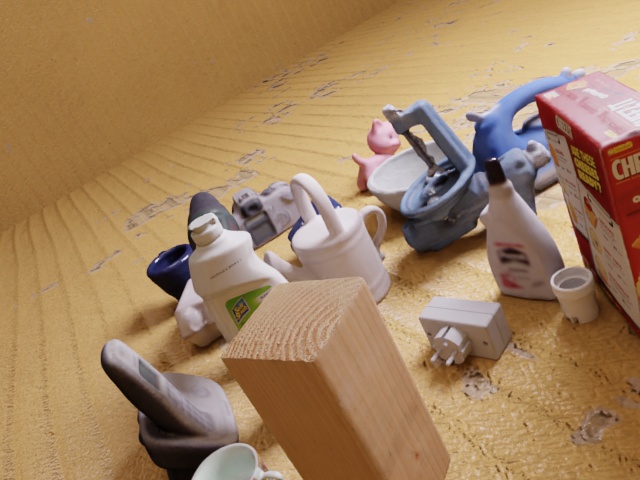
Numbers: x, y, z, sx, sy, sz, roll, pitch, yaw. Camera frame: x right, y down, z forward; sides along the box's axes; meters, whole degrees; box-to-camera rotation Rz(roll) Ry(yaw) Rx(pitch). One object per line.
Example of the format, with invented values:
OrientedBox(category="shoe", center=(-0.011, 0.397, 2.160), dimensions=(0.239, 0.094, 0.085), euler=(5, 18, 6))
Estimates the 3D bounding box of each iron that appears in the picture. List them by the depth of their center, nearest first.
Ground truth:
OrientedBox(category="iron", center=(0.332, -0.178, 0.849), dimensions=(0.258, 0.142, 0.118), euler=(-31, 25, -7))

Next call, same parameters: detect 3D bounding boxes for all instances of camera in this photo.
OrientedBox(category="camera", center=(-0.122, -0.065, 1.135), dimensions=(0.143, 0.101, 0.136), euler=(-32, 25, -10))

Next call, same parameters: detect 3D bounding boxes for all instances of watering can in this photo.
OrientedBox(category="watering can", center=(0.008, 0.003, 0.759), dimensions=(0.100, 0.194, 0.173), euler=(3, 39, 48))

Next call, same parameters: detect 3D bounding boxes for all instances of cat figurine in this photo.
OrientedBox(category="cat figurine", center=(0.110, -0.170, 1.085), dimensions=(0.128, 0.118, 0.067), euler=(-39, 27, -24))

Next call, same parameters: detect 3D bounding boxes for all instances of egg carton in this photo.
OrientedBox(category="egg carton", center=(-0.165, 0.097, 0.900), dimensions=(0.107, 0.069, 0.150), euler=(-23, 25, 11))

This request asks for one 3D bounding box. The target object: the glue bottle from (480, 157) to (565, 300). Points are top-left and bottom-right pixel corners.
OrientedBox(category="glue bottle", center=(0.207, -0.013, 0.614), dimensions=(0.077, 0.173, 0.037), euler=(0, 37, 45))

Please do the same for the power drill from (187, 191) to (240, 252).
OrientedBox(category="power drill", center=(-0.109, 0.051, 0.765), dimensions=(0.075, 0.209, 0.229), euler=(-29, 25, -4))

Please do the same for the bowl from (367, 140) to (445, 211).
OrientedBox(category="bowl", center=(0.166, -0.093, 0.932), dimensions=(0.167, 0.075, 0.167), euler=(-22, 25, 11))

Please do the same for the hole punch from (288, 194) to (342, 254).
OrientedBox(category="hole punch", center=(-0.004, -0.013, 0.926), dimensions=(0.101, 0.091, 0.108), euler=(-32, 25, -10))

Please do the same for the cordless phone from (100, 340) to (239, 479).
OrientedBox(category="cordless phone", center=(-0.176, 0.165, 0.640), dimensions=(0.094, 0.185, 0.147), euler=(-32, 25, -10))

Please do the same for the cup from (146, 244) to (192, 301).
OrientedBox(category="cup", center=(-0.248, 0.066, 1.015), dimensions=(0.092, 0.095, 0.117), euler=(-36, 26, -19))

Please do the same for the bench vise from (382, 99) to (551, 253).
OrientedBox(category="bench vise", center=(0.182, -0.104, 0.761), dimensions=(0.207, 0.220, 0.121), euler=(-26, 25, 2))
